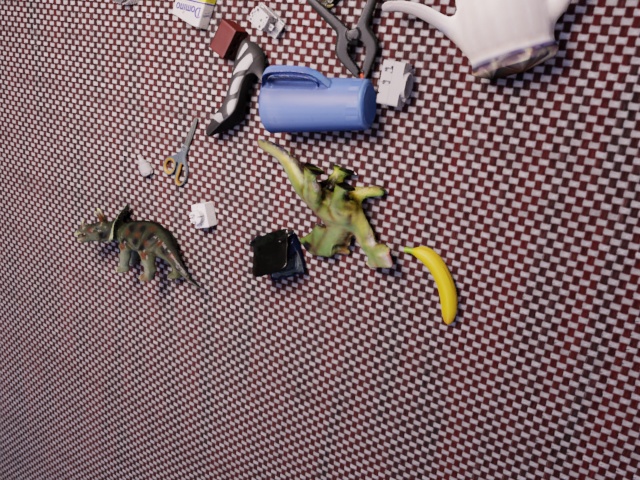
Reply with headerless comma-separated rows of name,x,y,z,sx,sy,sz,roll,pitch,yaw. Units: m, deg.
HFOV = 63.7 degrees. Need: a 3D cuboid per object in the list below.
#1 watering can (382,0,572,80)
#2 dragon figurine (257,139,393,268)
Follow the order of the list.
watering can,0.298,-0.409,0.962,0.346,0.223,0.105,-10,8,28
dragon figurine,0.004,-0.061,1.206,0.413,0.238,0.124,29,32,21
